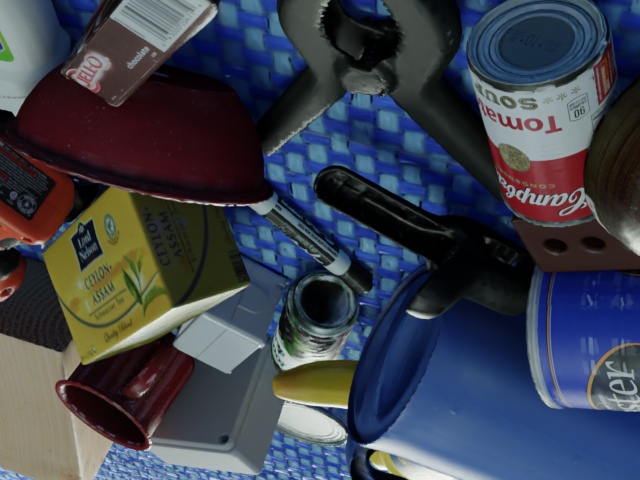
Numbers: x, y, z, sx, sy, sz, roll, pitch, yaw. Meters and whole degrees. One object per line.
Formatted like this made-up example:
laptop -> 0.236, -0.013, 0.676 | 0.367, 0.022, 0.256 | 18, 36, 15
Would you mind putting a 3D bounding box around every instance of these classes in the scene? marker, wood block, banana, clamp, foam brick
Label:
marker -> -0.005, 0.001, 0.748 | 0.121, 0.020, 0.020 | 40, 144, -29
wood block -> -0.244, 0.126, 0.972 | 0.091, 0.090, 0.206 | 14, 134, 10
banana -> 0.059, 0.135, 0.809 | 0.197, 0.069, 0.037 | 35, 163, -14
clamp -> 0.038, -0.091, 0.563 | 0.164, 0.036, 0.210 | 14, 152, 9
clamp -> 0.082, 0.015, 0.628 | 0.171, 0.120, 0.039 | 16, 124, -34
foam brick -> 0.156, -0.017, 0.592 | 0.078, 0.051, 0.053 | -4, 141, 35

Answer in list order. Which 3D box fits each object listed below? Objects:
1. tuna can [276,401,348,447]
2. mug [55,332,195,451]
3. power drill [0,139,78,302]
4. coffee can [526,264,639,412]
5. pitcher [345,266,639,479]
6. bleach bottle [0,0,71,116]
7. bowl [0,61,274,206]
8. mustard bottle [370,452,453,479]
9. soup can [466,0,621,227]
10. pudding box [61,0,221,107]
tuna can -> -0.011, 0.155, 0.976 | 0.086, 0.033, 0.086 | 15, 149, 9
mug -> -0.152, 0.111, 0.876 | 0.093, 0.081, 0.117 | 39, 149, -9
power drill -> -0.267, -0.033, 0.755 | 0.184, 0.057, 0.188 | 37, 150, -22
coffee can -> 0.204, 0.051, 0.619 | 0.141, 0.102, 0.102 | -1, 143, 32
pitcher -> 0.145, 0.133, 0.752 | 0.242, 0.145, 0.149 | 26, 150, -13
bleach bottle -> -0.207, -0.152, 0.593 | 0.103, 0.068, 0.251 | 13, 150, 17
bowl -> -0.098, -0.070, 0.613 | 0.162, 0.055, 0.162 | 14, -166, -4
mustard bottle -> 0.107, 0.172, 0.908 | 0.192, 0.058, 0.096 | -15, 131, 45
soup can -> 0.115, -0.064, 0.530 | 0.069, 0.068, 0.102 | 5, 145, 25
pudding box -> -0.076, -0.127, 0.523 | 0.039, 0.090, 0.114 | 33, 147, -23
